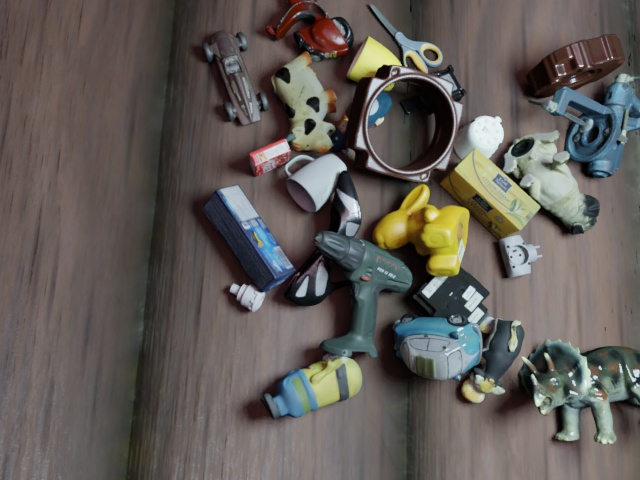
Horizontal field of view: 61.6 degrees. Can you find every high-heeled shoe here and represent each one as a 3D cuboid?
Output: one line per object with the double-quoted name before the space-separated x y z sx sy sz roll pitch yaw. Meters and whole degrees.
"high-heeled shoe" -0.002 -0.003 0.999 0.145 0.086 0.248 -4 94 -19

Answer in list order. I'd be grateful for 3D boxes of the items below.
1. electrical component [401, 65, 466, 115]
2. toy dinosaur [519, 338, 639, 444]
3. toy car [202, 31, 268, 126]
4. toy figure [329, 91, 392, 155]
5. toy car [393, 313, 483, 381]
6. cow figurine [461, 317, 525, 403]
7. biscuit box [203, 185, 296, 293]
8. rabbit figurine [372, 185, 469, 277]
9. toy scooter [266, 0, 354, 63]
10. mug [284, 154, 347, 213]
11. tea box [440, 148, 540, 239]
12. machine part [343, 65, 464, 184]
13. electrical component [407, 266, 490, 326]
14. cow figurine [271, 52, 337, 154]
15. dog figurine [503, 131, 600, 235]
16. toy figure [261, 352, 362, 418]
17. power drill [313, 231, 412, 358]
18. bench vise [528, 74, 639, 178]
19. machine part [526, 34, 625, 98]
"electrical component" 0.229 -0.301 1.105 0.119 0.047 0.075 -21 81 -10
"toy dinosaur" 0.543 0.262 0.999 0.405 0.131 0.192 -8 81 -13
"toy car" -0.169 -0.326 1.071 0.089 0.053 0.202 -17 80 -11
"toy figure" 0.076 -0.237 1.076 0.154 0.057 0.064 -44 47 -9
"toy car" 0.202 0.194 0.952 0.162 0.103 0.109 4 116 20
"cow figurine" 0.323 0.224 0.990 0.068 0.098 0.167 26 78 -7
"biscuit box" -0.131 -0.003 0.992 0.059 0.063 0.203 -24 75 -48
"rabbit figurine" 0.183 -0.026 1.007 0.173 0.121 0.162 -1 53 30
"toy scooter" -0.028 -0.427 1.091 0.135 0.075 0.184 -37 82 -11
"mug" -0.009 -0.122 1.039 0.107 0.080 0.110 -39 70 -22
"tea box" 0.328 -0.088 1.049 0.170 0.098 0.068 44 79 5
"machine part" 0.159 -0.218 1.023 0.201 0.087 0.200 12 99 -14
"electrical component" 0.252 0.116 1.023 0.115 0.058 0.134 -44 86 -9
"cow figurine" -0.033 -0.255 1.051 0.127 0.085 0.195 -28 77 -3
"dog figurine" 0.468 -0.112 1.083 0.190 0.121 0.172 40 34 -31
"toy figure" -0.012 0.265 0.961 0.180 0.082 0.089 -25 102 -17
"power drill" 0.059 0.101 0.962 0.232 0.086 0.207 14 83 -38
"bench vise" 0.550 -0.250 1.078 0.240 0.129 0.223 17 97 -20
"machine part" 0.513 -0.343 1.079 0.179 0.179 0.056 -15 85 -8
